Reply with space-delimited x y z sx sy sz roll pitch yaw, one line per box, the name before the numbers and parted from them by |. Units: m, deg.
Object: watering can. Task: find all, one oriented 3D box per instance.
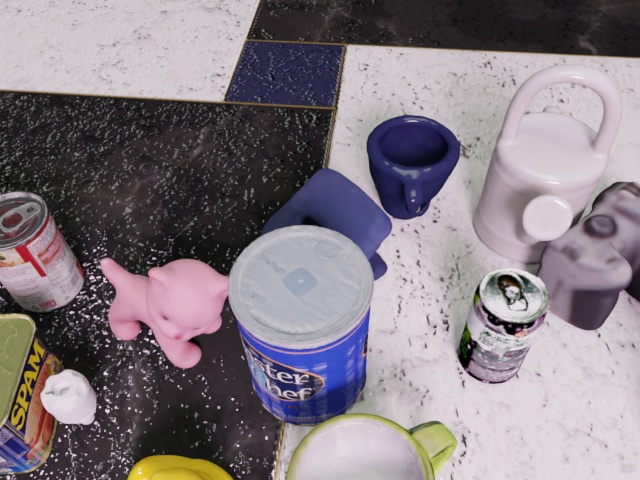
watering can | 0.211 -0.068 0.527 0.101 0.194 0.172 -5 51 -2

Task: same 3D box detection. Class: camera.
camera | 0.291 0.023 0.511 0.143 0.101 0.136 -31 57 -22

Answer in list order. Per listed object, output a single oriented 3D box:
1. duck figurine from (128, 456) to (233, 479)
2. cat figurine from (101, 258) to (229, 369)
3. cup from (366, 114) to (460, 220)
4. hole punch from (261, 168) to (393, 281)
duck figurine | -0.097 0.184 0.399 0.104 0.086 0.078 29 57 23
cat figurine | -0.131 0.048 0.490 0.127 0.118 0.067 19 54 16
cup | 0.092 -0.056 0.584 0.091 0.095 0.117 2 51 3
hole punch | 0.005 0.002 0.542 0.101 0.091 0.108 -33 57 -23
